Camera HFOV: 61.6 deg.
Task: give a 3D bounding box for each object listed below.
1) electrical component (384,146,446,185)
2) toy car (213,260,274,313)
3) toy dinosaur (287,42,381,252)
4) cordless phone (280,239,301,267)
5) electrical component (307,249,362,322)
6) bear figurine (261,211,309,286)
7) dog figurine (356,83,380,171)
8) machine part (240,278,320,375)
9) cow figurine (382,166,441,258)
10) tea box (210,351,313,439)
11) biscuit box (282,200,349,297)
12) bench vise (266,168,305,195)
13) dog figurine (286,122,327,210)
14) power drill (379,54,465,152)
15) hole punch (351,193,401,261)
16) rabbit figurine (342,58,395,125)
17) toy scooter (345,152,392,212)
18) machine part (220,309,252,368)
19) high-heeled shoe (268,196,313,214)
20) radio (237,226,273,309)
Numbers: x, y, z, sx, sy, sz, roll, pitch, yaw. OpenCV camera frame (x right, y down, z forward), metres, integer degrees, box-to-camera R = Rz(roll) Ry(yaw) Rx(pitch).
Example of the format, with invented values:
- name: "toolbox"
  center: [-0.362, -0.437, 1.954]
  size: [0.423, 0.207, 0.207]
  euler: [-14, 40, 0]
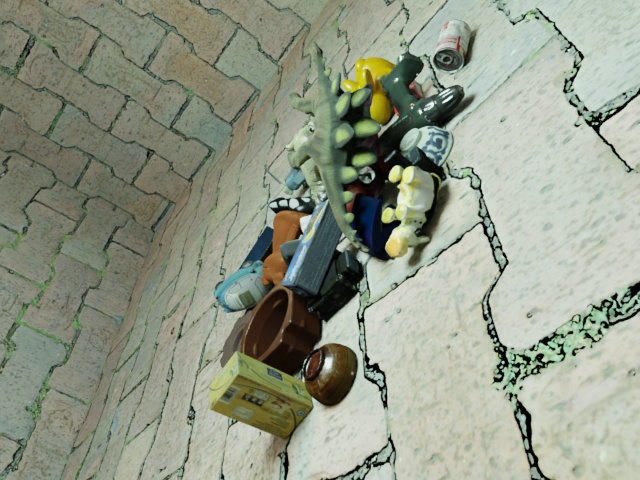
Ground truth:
- name: "electrical component"
  center: [0.172, -0.135, 1.023]
  size: [0.075, 0.119, 0.048]
  euler: [-48, 25, 30]
- name: "toy car"
  center: [-0.194, 0.131, 1.396]
  size: [0.162, 0.109, 0.103]
  euler: [-29, 20, -10]
- name: "toy dinosaur"
  center: [0.027, -0.193, 1.084]
  size: [0.199, 0.105, 0.471]
  euler: [-21, 73, 51]
- name: "cordless phone"
  center: [-0.003, -0.004, 1.237]
  size: [0.184, 0.089, 0.146]
  euler: [-48, -12, -11]
- name: "electrical component"
  center: [0.029, 0.085, 1.122]
  size: [0.134, 0.058, 0.115]
  euler: [-48, 27, 24]
- name: "bear figurine"
  center: [-0.074, 0.028, 1.363]
  size: [0.120, 0.132, 0.196]
  euler: [-16, 65, 60]
- name: "dog figurine"
  center: [0.083, -0.271, 1.245]
  size: [0.192, 0.109, 0.219]
  euler: [-86, -9, -45]
- name: "machine part"
  center: [-0.087, 0.201, 1.177]
  size: [0.201, 0.087, 0.201]
  euler: [-46, 25, 27]
- name: "cow figurine"
  center: [0.169, -0.046, 0.976]
  size: [0.068, 0.098, 0.167]
  euler: [6, 85, 60]
- name: "tea box"
  center: [-0.110, 0.291, 1.003]
  size: [0.098, 0.169, 0.068]
  euler: [-51, 25, 14]
- name: "biscuit box"
  center: [-0.008, 0.018, 1.124]
  size: [0.059, 0.063, 0.202]
  euler: [-15, 48, 61]
- name: "bench vise"
  center: [-0.046, -0.201, 1.530]
  size: [0.224, 0.128, 0.241]
  euler: [-36, 15, 18]
- name: "dog figurine"
  center: [0.003, -0.170, 1.304]
  size: [0.121, 0.172, 0.191]
  euler: [-21, 52, 0]
- name: "power drill"
  center: [0.213, -0.313, 1.186]
  size: [0.232, 0.086, 0.207]
  euler: [-44, 49, 42]
- name: "hole punch"
  center: [0.106, -0.029, 1.070]
  size: [0.115, 0.092, 0.142]
  euler: [-62, 27, 1]
- name: "rabbit figurine"
  center: [0.144, -0.383, 1.381]
  size: [0.122, 0.162, 0.173]
  euler: [-19, 62, 40]
- name: "toy scooter"
  center: [0.090, -0.131, 1.165]
  size: [0.184, 0.135, 0.075]
  euler: [-53, 25, 17]
- name: "machine part"
  center: [-0.187, 0.258, 1.349]
  size: [0.179, 0.056, 0.179]
  euler: [-47, 25, 30]
- name: "high-heeled shoe"
  center: [-0.068, -0.109, 1.546]
  size: [0.145, 0.086, 0.249]
  euler: [-39, 24, 13]
- name: "radio"
  center: [-0.169, 0.077, 1.516]
  size: [0.229, 0.073, 0.131]
  euler: [-56, 22, 2]
